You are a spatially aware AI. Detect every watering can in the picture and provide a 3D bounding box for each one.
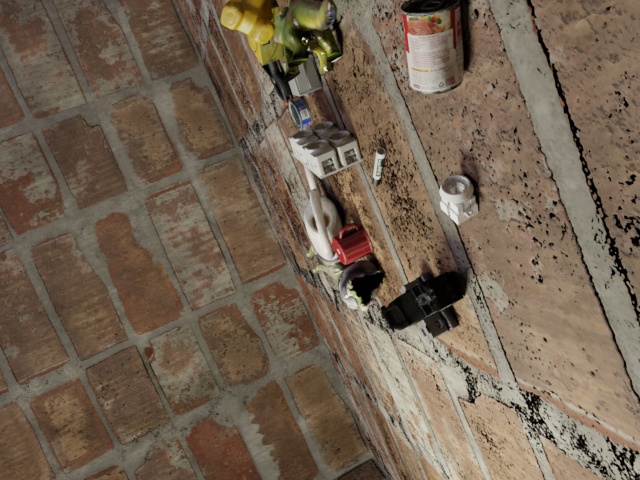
[{"bbox_3d":[0.005,-0.078,1.543,0.219,0.104,0.356,72,-175,-52],"label":"watering can"}]

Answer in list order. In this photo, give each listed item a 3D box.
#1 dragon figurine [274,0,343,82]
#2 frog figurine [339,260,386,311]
[{"bbox_3d":[-0.040,-0.446,0.973,0.408,0.122,0.243,159,95,-78],"label":"dragon figurine"},{"bbox_3d":[0.111,0.122,1.423,0.159,0.122,0.137,171,108,-87],"label":"frog figurine"}]
